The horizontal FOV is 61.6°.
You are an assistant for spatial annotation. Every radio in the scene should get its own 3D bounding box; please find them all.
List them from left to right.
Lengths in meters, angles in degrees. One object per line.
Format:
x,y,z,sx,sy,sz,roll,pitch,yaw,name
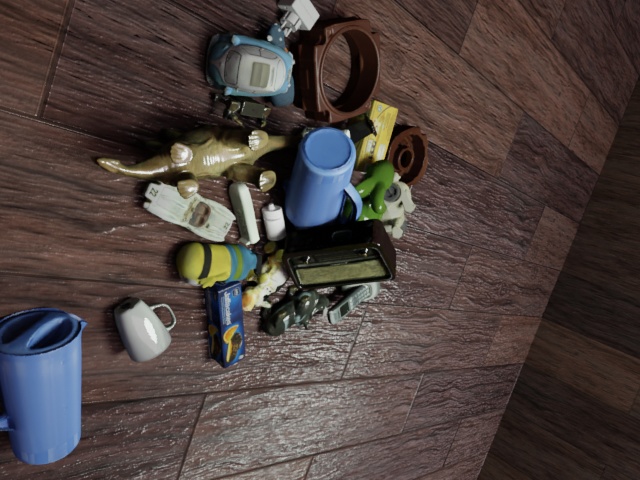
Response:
0.040,0.034,1.157,0.131,0.230,0.073,64,24,-44,radio

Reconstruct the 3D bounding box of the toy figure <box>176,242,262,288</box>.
-0.205,0.044,1.093,0.180,0.082,0.089,-7,93,-36,toy figure

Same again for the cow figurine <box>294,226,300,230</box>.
-0.003,-0.004,1.279,0.127,0.086,0.194,-43,132,-16,cow figurine

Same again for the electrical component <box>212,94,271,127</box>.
-0.145,-0.245,1.018,0.102,0.078,0.045,-7,121,-50,electrical component

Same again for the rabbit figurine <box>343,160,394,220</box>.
0.107,-0.110,1.245,0.170,0.121,0.159,-63,176,19,rabbit figurine

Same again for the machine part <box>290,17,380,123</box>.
0.039,-0.363,1.148,0.201,0.087,0.200,-27,126,-37,machine part

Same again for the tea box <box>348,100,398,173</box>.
0.115,-0.248,1.295,0.098,0.068,0.169,6,103,-48,tea box

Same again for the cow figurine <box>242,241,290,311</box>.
-0.120,0.095,1.219,0.167,0.068,0.098,-55,144,-10,cow figurine

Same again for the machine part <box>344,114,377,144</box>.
0.064,-0.230,1.229,0.139,0.039,0.084,-29,138,22,machine part

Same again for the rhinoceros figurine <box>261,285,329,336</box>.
-0.055,0.175,1.317,0.190,0.073,0.112,-23,123,-37,rhinoceros figurine

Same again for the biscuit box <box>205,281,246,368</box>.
-0.206,0.176,1.169,0.063,0.059,0.202,-21,123,-38,biscuit box

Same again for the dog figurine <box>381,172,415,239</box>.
0.192,-0.091,1.415,0.172,0.121,0.190,-66,169,13,dog figurine

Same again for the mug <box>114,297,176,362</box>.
-0.331,0.158,1.016,0.109,0.081,0.107,-34,121,-24,mug

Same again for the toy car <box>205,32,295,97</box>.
-0.122,-0.303,0.964,0.162,0.103,0.109,7,117,-18,toy car

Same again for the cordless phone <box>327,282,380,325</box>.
0.071,0.123,1.398,0.184,0.089,0.146,-38,133,-36,cordless phone

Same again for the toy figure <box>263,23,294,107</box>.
-0.086,-0.340,1.048,0.064,0.058,0.154,-70,155,-60,toy figure

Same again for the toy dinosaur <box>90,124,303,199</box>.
-0.170,-0.155,0.942,0.471,0.199,0.105,-12,116,-43,toy dinosaur

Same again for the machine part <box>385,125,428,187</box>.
0.216,-0.218,1.426,0.179,0.056,0.179,-21,122,-37,machine part

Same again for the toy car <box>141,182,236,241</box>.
-0.246,-0.057,1.018,0.201,0.056,0.073,30,86,-49,toy car
